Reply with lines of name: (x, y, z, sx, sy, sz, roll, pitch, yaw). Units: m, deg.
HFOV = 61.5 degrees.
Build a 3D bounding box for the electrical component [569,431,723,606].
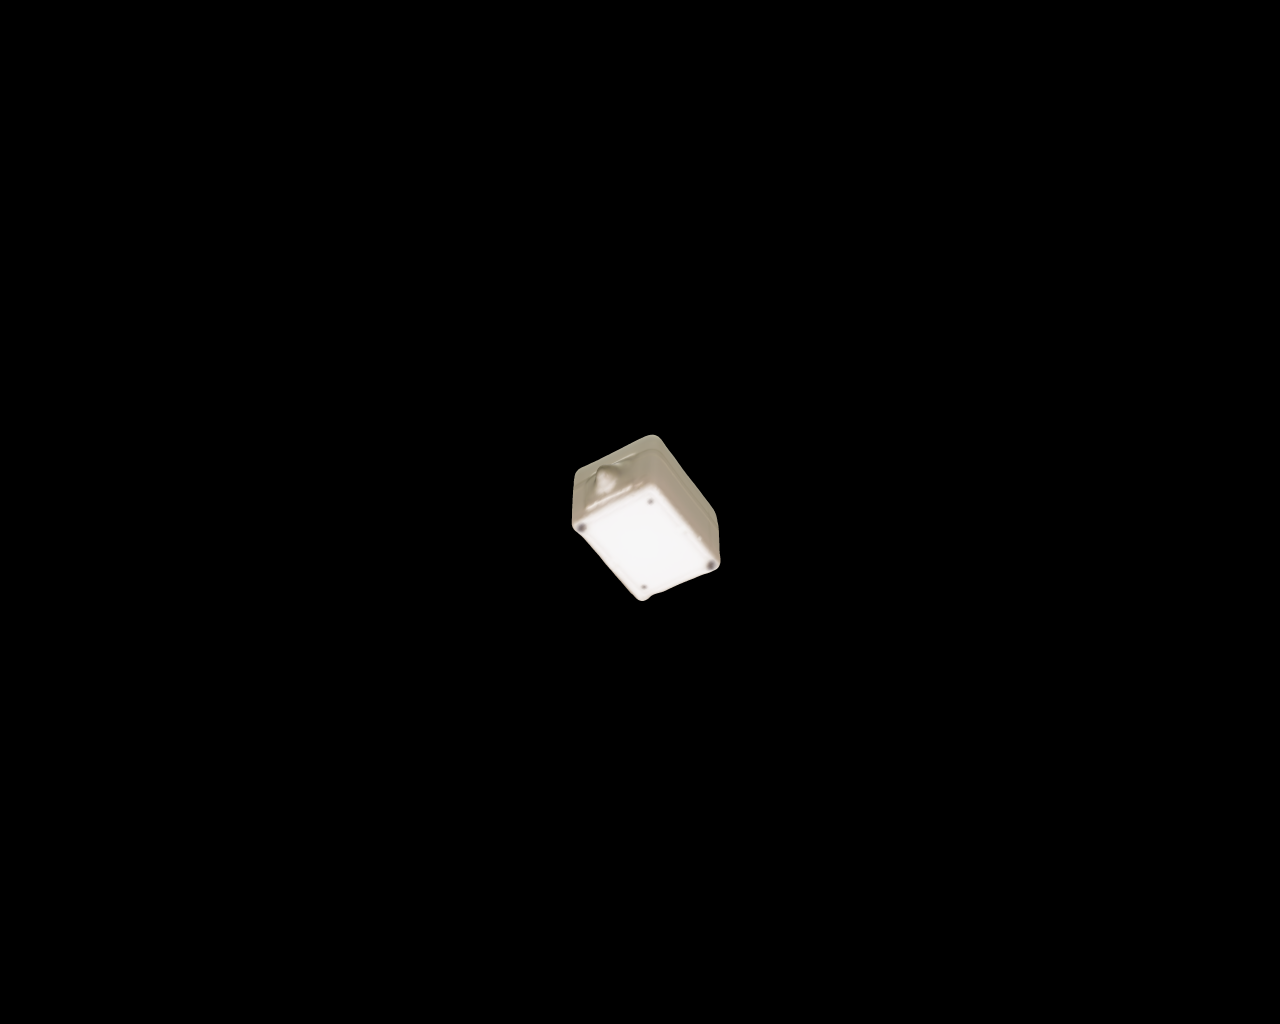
electrical component: (0.001, -0.003, 0.650, 0.061, 0.061, 0.096, -25, -54, 20)
